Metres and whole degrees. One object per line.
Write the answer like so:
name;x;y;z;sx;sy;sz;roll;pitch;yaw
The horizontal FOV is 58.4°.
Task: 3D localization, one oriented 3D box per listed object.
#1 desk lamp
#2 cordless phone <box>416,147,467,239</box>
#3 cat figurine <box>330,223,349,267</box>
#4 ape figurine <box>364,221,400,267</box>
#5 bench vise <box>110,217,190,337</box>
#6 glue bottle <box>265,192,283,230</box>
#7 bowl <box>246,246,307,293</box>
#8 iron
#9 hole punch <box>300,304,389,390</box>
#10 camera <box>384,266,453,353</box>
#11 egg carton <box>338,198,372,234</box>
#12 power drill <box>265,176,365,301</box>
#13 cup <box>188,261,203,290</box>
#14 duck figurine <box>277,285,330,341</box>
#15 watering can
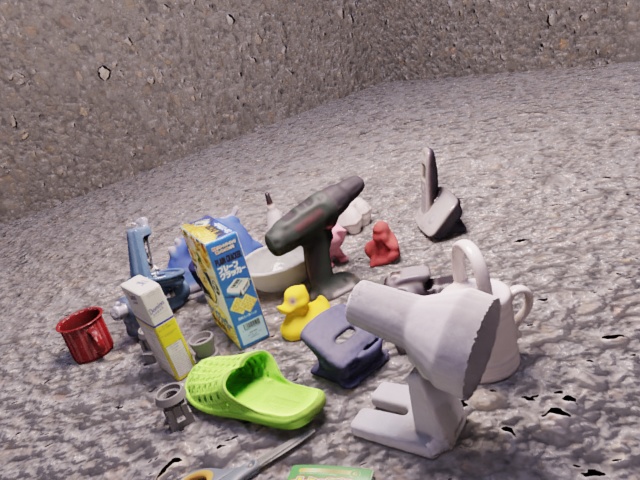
desk lamp;0.119;0.149;0.687;0.202;0.214;0.118;2;27;36
cordless phone;0.254;-0.106;1.268;0.094;0.185;0.147;-17;21;-4
cat figurine;0.016;-0.004;1.266;0.067;0.118;0.127;-22;23;-18
ape figurine;0.132;0.003;1.207;0.076;0.092;0.077;-30;26;-34
bench vise;-0.352;0.075;1.173;0.121;0.220;0.207;-12;22;7
glue bottle;-0.100;-0.031;1.334;0.037;0.173;0.078;-9;22;15
bowl;-0.085;0.066;1.219;0.167;0.075;0.167;-13;21;5
iron;-0.271;0.026;1.350;0.259;0.142;0.118;-28;25;-30
hole punch;0.040;0.159;0.882;0.109;0.091;0.100;-31;27;-36
camera;0.177;0.098;0.931;0.136;0.101;0.143;-10;22;12
egg carton;0.052;-0.060;1.448;0.149;0.069;0.107;1;26;35
power drill;0.010;0.004;1.125;0.230;0.209;0.075;-25;24;-24
cup;-0.217;0.082;1.239;0.117;0.095;0.092;-3;25;29
duck figurine;-0.032;0.121;1.032;0.105;0.086;0.077;-27;24;-28
watering can;0.208;0.094;0.791;0.173;0.194;0.100;-25;24;-24
